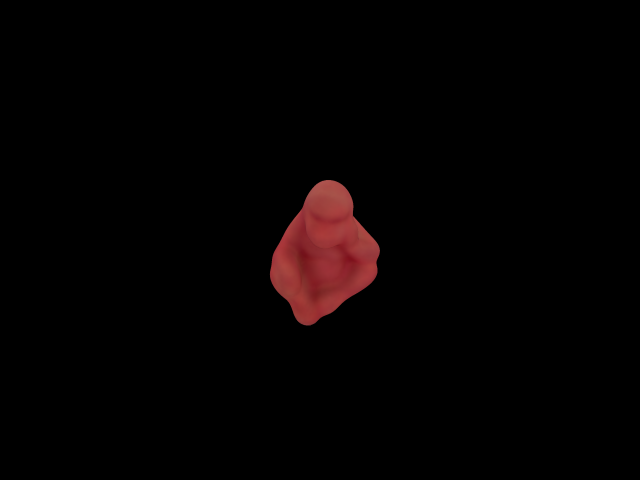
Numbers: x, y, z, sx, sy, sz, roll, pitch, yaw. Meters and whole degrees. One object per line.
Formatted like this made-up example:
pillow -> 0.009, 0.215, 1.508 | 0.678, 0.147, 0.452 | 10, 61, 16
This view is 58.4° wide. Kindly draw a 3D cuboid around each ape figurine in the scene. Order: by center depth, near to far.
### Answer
ape figurine -> 0.004, 0.001, 0.400 | 0.078, 0.092, 0.076 | 0, 37, 0
